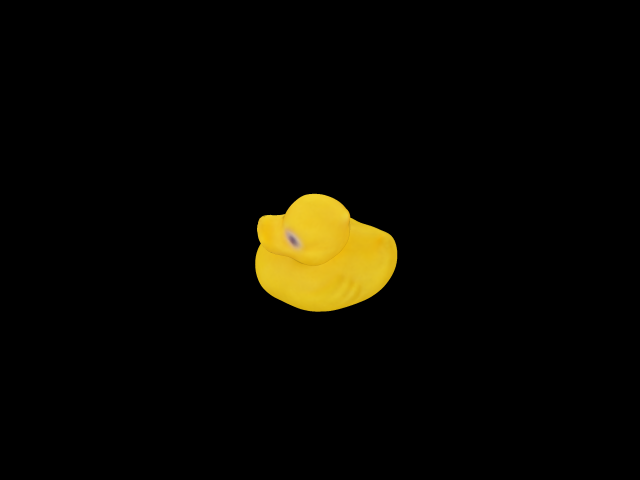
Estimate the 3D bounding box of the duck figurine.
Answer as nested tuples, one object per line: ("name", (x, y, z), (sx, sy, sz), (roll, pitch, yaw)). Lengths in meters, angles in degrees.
("duck figurine", (0.004, 0.001, 0.400), (0.104, 0.086, 0.077), (0, 61, 0))
